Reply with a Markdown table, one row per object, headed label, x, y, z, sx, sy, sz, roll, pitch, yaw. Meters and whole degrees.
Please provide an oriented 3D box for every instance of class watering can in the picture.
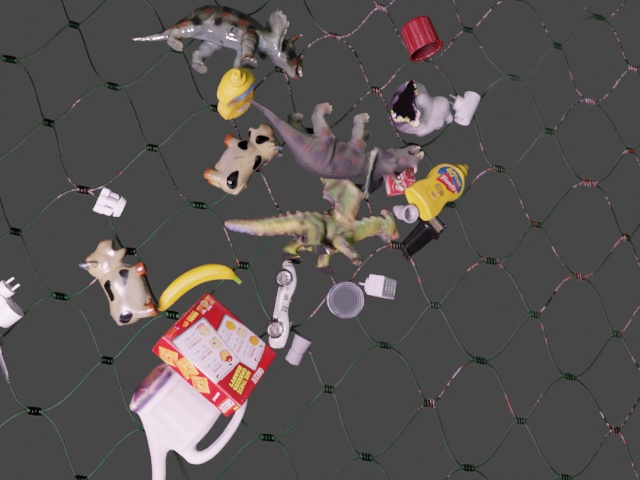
| label | x | y | z | sx | sy | sz | roll | pitch | yaw |
| --- | --- | --- | --- | --- | --- | --- | --- | --- | --- |
| watering can | -0.305 | 0.388 | 1.083 | 0.224 | 0.102 | 0.354 | 42 | 60 | -3 |

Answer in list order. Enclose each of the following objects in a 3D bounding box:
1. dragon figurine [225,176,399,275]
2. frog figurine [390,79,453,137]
| label | x | y | z | sx | sy | sz | roll | pitch | yaw |
| --- | --- | --- | --- | --- | --- | --- | --- | --- | --- |
| dragon figurine | 0.004 | -0.062 | 1.234 | 0.409 | 0.120 | 0.248 | 21 | 63 | -8 |
| frog figurine | 0.259 | -0.333 | 1.312 | 0.160 | 0.121 | 0.139 | -6 | 73 | -46 |
